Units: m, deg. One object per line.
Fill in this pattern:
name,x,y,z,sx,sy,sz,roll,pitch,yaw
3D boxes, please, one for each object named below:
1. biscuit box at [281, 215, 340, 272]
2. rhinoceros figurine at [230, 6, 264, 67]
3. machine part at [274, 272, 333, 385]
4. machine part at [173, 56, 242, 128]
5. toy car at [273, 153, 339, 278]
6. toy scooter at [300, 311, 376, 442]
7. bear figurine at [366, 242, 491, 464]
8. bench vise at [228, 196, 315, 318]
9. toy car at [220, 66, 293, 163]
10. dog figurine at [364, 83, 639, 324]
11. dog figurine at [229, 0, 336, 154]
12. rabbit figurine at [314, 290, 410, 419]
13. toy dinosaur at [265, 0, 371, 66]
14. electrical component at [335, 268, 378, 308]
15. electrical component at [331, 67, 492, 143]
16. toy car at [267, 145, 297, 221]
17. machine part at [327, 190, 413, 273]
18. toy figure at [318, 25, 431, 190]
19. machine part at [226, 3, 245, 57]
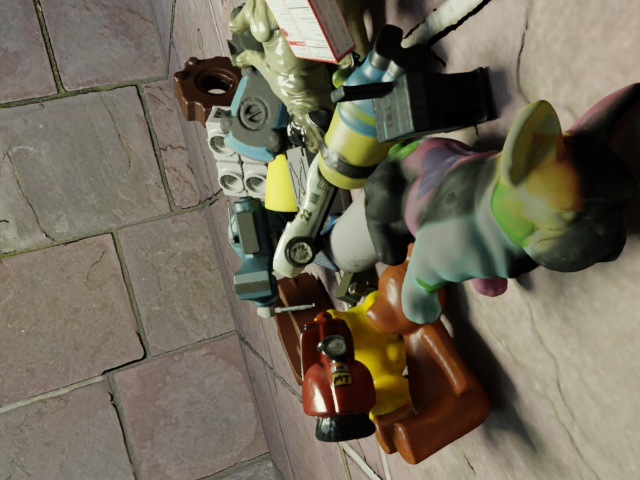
biscuit box,-0.002,-0.003,0.856,0.062,0.059,0.203,54,168,-16
rhinoceros figurine,-0.097,-0.304,0.913,0.112,0.073,0.190,45,146,39
machine part,-0.025,0.181,1.075,0.200,0.087,0.202,96,155,-49
machine part,-0.210,-0.305,1.097,0.056,0.179,0.179,105,145,-54
toy car,-0.006,-0.044,0.700,0.073,0.056,0.201,-52,-15,-75
toy scooter,0.014,0.142,0.591,0.184,0.075,0.135,108,157,-77
bear figurine,0.095,0.112,0.569,0.196,0.132,0.120,65,166,8
bench vise,-0.099,0.022,1.000,0.240,0.129,0.223,-60,-52,-77
toy car,-0.084,-0.209,0.858,0.103,0.109,0.161,-39,-33,-73
dog figurine,0.122,-0.042,0.391,0.219,0.108,0.191,111,143,-56
dog figurine,-0.020,-0.225,0.703,0.191,0.121,0.172,56,168,19
rabbit figurine,0.073,0.178,0.705,0.162,0.122,0.173,87,159,-49
toy dinosaur,-0.019,-0.305,0.540,0.199,0.105,0.470,11,131,60
electrical component,0.054,0.070,0.784,0.078,0.045,0.102,-67,9,-20
electrical component,0.073,-0.110,0.449,0.075,0.119,0.047,-178,77,-70
toy car,-0.073,-0.126,1.017,0.089,0.053,0.201,-120,21,-48
machine part,0.062,-0.014,0.639,0.243,0.079,0.079,132,121,-69
toy figure,0.048,-0.127,0.556,0.082,0.089,0.180,57,155,19
machine part,-0.151,-0.395,1.047,0.084,0.039,0.139,70,162,-4
